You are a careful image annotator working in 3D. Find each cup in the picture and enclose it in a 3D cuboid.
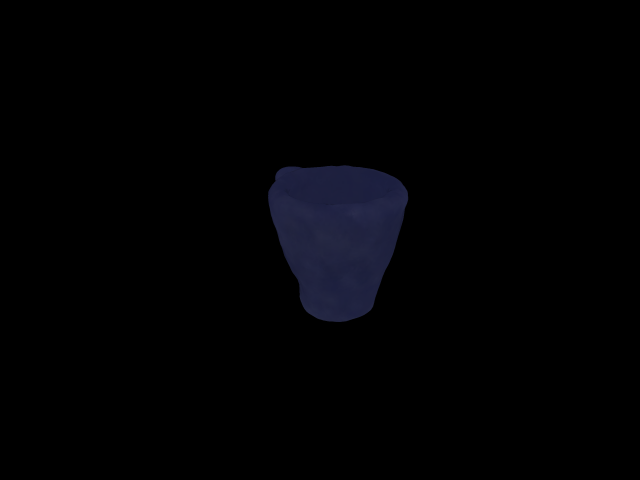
[{"bbox_3d":[0.004,0.001,0.400,0.092,0.095,0.117,-17,29,-32],"label":"cup"}]
